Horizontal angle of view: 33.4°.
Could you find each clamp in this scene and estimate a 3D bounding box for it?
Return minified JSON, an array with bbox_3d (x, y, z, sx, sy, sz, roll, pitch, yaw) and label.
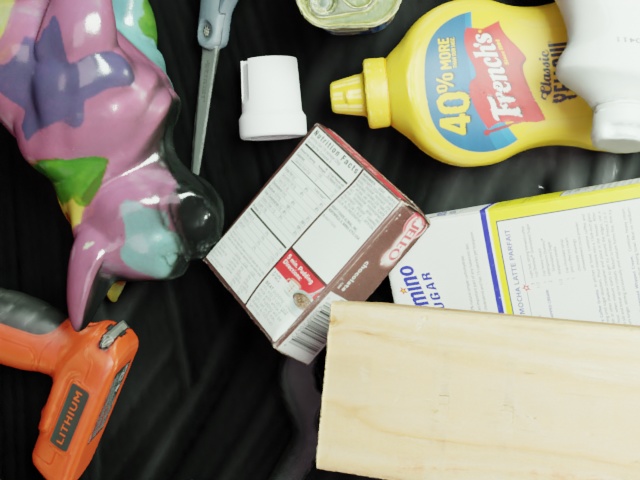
[{"bbox_3d":[0.005,0.114,0.658,0.120,0.039,0.171,-10,98,1],"label":"clamp"}]

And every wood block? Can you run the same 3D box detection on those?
[{"bbox_3d":[0.113,0.084,0.547,0.206,0.090,0.090,4,88,22],"label":"wood block"}]

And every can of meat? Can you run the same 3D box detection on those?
[{"bbox_3d":[0.017,-0.167,0.601,0.057,0.084,0.102,-2,96,4],"label":"can of meat"}]

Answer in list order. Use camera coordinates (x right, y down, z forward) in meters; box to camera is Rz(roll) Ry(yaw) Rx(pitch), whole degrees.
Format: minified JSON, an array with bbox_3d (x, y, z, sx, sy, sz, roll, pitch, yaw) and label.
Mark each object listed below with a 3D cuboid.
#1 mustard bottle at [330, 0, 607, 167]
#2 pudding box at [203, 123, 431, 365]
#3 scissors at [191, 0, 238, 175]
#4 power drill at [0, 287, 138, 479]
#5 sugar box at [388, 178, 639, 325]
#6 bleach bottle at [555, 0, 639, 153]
[{"bbox_3d":[0.102,-0.092,0.617,0.191,0.058,0.096,-5,95,5],"label":"mustard bottle"},{"bbox_3d":[-0.004,0.001,0.623,0.113,0.039,0.090,-48,50,6],"label":"pudding box"},{"bbox_3d":[-0.050,-0.130,0.622,0.096,0.016,0.202,5,98,46],"label":"scissors"},{"bbox_3d":[-0.222,0.081,0.661,0.187,0.057,0.184,25,104,0],"label":"power drill"},{"bbox_3d":[0.130,0.020,0.612,0.176,0.048,0.093,-9,95,24],"label":"sugar box"},{"bbox_3d":[0.155,-0.171,0.564,0.102,0.068,0.251,4,80,3],"label":"bleach bottle"}]
